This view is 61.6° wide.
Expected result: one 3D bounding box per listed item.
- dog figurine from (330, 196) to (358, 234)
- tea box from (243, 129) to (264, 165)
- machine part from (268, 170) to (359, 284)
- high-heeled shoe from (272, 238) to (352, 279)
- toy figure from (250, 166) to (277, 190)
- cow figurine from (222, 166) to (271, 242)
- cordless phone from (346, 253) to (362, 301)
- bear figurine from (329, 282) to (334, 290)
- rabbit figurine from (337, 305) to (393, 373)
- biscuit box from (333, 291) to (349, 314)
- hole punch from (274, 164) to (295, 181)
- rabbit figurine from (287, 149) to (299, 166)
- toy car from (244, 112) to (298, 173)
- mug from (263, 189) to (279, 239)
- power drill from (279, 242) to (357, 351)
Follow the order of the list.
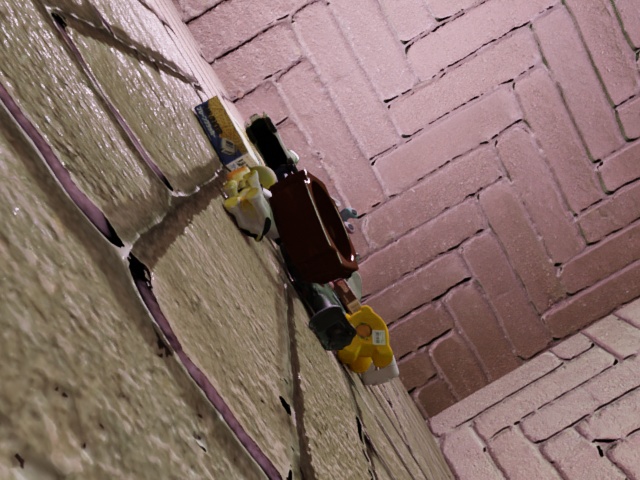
[{"bbox_3d":[-0.003,-0.004,1.470,0.191,0.219,0.108,27,36,-15],"label":"dog figurine"},{"bbox_3d":[-0.183,-0.201,1.449,0.170,0.068,0.098,61,3,21],"label":"tea box"},{"bbox_3d":[-0.011,-0.019,1.023,0.201,0.087,0.201,70,14,12],"label":"machine part"},{"bbox_3d":[-0.033,0.009,1.186,0.248,0.086,0.145,33,6,-37],"label":"high-heeled shoe"},{"bbox_3d":[-0.118,-0.094,1.220,0.180,0.089,0.082,54,0,-44],"label":"toy figure"},{"bbox_3d":[-0.125,-0.068,0.957,0.167,0.068,0.098,-111,176,-60],"label":"cow figurine"},{"bbox_3d":[0.078,0.101,1.485,0.146,0.184,0.089,-1,41,-41],"label":"cordless phone"},{"bbox_3d":[-0.016,0.069,1.340,0.196,0.120,0.131,-79,-169,-48],"label":"bear figurine"},{"bbox_3d":[0.088,0.238,1.244,0.173,0.122,0.162,92,-10,-50],"label":"rabbit figurine"},{"bbox_3d":[0.035,0.183,1.368,0.063,0.059,0.202,59,2,22],"label":"biscuit box"},{"bbox_3d":[-0.103,-0.106,1.320,0.115,0.142,0.092,49,31,-35],"label":"hole punch"},{"bbox_3d":[-0.167,-0.236,1.605,0.170,0.121,0.159,30,-5,-14],"label":"rabbit figurine"},{"bbox_3d":[-0.120,-0.222,1.350,0.201,0.073,0.056,62,5,-10],"label":"toy car"},{"bbox_3d":[-0.117,-0.069,1.088,0.110,0.081,0.107,45,-2,37],"label":"mug"},{"bbox_3d":[-0.008,0.122,1.125,0.231,0.086,0.207,58,-5,-29],"label":"power drill"}]
